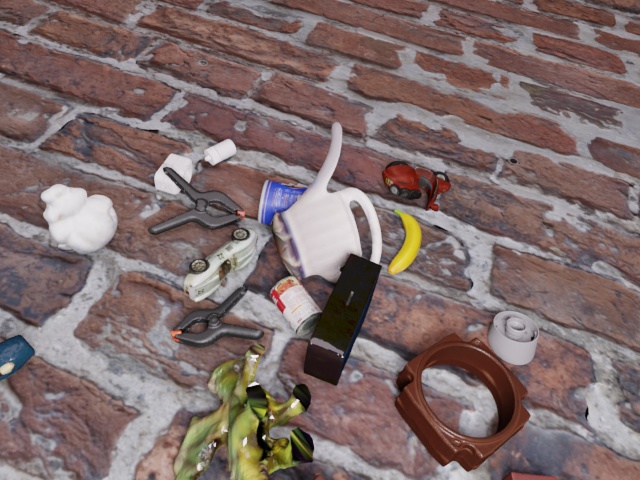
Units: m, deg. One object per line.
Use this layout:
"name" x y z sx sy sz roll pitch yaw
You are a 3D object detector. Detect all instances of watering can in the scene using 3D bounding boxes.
"watering can" 0.003 -0.055 1.087 0.225 0.345 0.104 -19 9 -8

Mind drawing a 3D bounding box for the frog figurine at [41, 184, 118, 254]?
"frog figurine" -0.492 -0.051 1.061 0.124 0.155 0.139 38 55 21

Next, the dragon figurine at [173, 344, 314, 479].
"dragon figurine" -0.135 0.319 0.776 0.121 0.240 0.420 39 26 -23
